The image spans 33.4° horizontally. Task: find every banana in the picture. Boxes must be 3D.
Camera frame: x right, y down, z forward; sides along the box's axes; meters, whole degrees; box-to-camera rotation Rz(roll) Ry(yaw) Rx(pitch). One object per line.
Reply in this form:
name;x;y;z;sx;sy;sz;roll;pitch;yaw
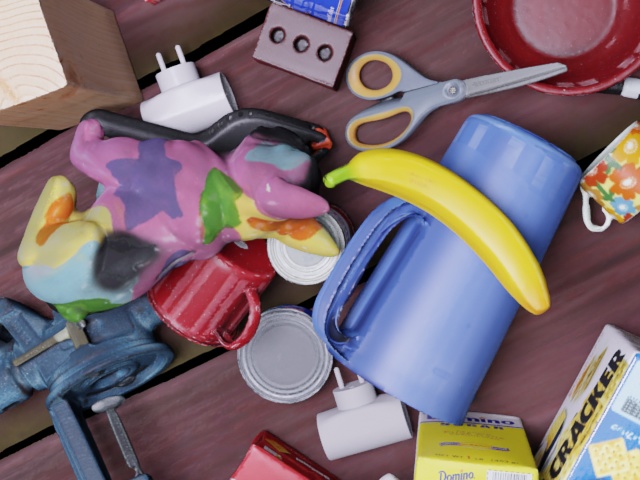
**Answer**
banana;0.097;-0.017;0.809;0.197;0.037;0.069;30;68;-5

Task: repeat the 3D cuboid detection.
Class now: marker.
marker;0.292;-0.126;0.915;0.121;0.020;0.020;11;95;6

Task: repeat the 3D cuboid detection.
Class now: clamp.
clamp;-0.091;-0.053;0.944;0.210;0.036;0.164;-10;119;-3

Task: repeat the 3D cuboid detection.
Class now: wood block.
wood block;-0.227;-0.148;0.880;0.090;0.206;0.091;-18;92;8

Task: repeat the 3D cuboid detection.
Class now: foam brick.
foam brick;-0.013;-0.168;0.931;0.078;0.051;0.053;21;96;5

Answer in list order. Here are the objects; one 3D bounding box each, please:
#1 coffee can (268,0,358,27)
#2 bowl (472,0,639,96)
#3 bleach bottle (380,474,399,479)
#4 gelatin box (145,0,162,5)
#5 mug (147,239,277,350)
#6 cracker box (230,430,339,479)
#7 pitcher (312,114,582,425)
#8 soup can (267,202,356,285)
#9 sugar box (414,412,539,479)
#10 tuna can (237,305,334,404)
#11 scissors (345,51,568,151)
coffee can;-0.027;-0.246;0.879;0.140;0.103;0.103;18;96;-1
bowl;0.209;-0.201;0.901;0.162;0.055;0.162;0;94;7
bleach bottle;-0.017;0.247;0.883;0.251;0.068;0.102;-19;70;-2
gelatin box;-0.138;-0.266;0.950;0.073;0.030;0.089;-24;92;10
mug;-0.085;0.040;0.916;0.082;0.093;0.117;-52;49;26
cracker box;-0.045;0.306;0.959;0.164;0.072;0.214;34;96;2
pitcher;0.108;0.018;0.889;0.145;0.149;0.243;29;93;14
soup can;-0.006;0.001;0.917;0.068;0.102;0.068;0;94;7
sugar box;0.125;0.178;0.877;0.093;0.176;0.048;5;96;5
tuna can;-0.030;0.102;0.961;0.086;0.033;0.086;0;94;7
scissors;0.101;-0.141;0.906;0.202;0.016;0.096;-26;80;28
